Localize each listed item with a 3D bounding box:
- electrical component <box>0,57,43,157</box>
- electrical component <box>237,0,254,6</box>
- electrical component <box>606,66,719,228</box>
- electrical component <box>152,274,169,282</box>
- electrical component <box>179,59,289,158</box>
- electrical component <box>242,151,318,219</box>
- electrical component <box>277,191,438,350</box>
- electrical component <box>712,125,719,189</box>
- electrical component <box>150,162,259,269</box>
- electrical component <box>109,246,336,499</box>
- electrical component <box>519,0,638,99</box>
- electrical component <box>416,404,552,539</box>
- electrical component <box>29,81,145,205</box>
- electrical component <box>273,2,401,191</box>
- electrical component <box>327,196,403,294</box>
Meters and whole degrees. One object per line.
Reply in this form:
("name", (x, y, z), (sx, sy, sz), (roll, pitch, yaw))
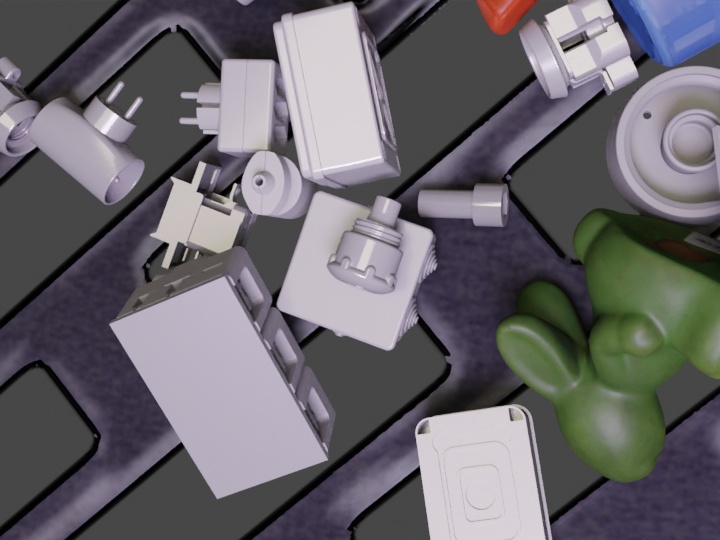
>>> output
("electrical component", (-0.270, -0.119, 0.815), (0.055, 0.048, 0.066), (43, 98, 15))
("electrical component", (-0.080, -0.224, 0.773), (0.047, 0.055, 0.055), (-37, 84, 13))
("electrical component", (0.219, -0.083, 0.712), (0.108, 0.060, 0.108), (0, 90, 11))
("electrical component", (-0.108, 0.022, 0.785), (0.081, 0.043, 0.043), (-3, 90, 11))
("electrical component", (-0.094, -0.116, 0.779), (0.077, 0.047, 0.065), (3, 91, 11))
("electrical component", (-0.060, -0.059, 0.756), (0.043, 0.081, 0.043), (0, 90, 11))
("electrical component", (0.000, 0.000, 0.761), (0.100, 0.048, 0.099), (20, 94, 10))
("electrical component", (0.271, -0.006, 0.612), (0.105, 0.060, 0.186), (19, 55, -22))
("electrical component", (-0.111, -0.035, 0.786), (0.064, 0.042, 0.081), (22, 95, 9))
("electrical component", (-0.090, 0.069, 0.744), (0.089, 0.061, 0.150), (-22, 110, 15))
("electrical component", (0.144, -0.151, 0.728), (0.057, 0.058, 0.078), (-25, 87, 8))
("electrical component", (0.085, 0.152, 0.734), (0.078, 0.057, 0.113), (-10, 80, 11))
("electrical component", (-0.193, -0.103, 0.800), (0.077, 0.043, 0.079), (40, 98, 8))
("electrical component", (-0.012, -0.114, 0.732), (0.056, 0.109, 0.108), (-11, 88, 8))
("electrical component", (0.009, -0.018, 0.711), (0.048, 0.048, 0.062), (20, 87, 10))
